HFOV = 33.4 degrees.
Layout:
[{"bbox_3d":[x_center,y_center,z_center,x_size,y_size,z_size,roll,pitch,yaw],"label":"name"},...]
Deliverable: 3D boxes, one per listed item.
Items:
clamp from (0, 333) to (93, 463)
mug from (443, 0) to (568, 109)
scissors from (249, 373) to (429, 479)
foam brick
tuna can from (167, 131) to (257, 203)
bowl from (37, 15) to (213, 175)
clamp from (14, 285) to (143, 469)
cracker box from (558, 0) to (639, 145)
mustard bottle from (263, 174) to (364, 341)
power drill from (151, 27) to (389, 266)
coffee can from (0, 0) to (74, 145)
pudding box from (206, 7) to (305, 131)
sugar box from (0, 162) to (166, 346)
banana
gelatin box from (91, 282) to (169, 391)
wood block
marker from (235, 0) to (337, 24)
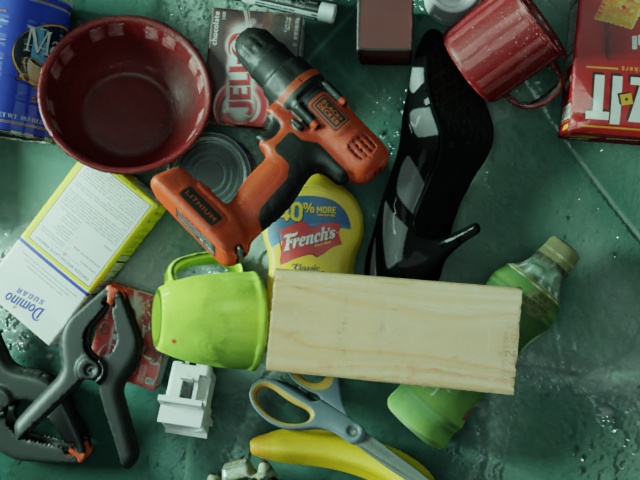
[{"bbox_3d":[-0.321,0.160,1.052,0.210,0.036,0.165,40,101,1],"label":"clamp"},{"bbox_3d":[0.174,-0.172,0.981,0.082,0.093,0.117,-35,104,21],"label":"mug"},{"bbox_3d":[0.032,0.161,1.001,0.202,0.016,0.096,18,69,15],"label":"scissors"},{"bbox_3d":[0.062,-0.195,1.000,0.051,0.078,0.053,1,91,5],"label":"foam brick"},{"bbox_3d":[-0.105,-0.062,1.036,0.086,0.033,0.086,0,89,6],"label":"tuna can"},{"bbox_3d":[-0.183,-0.130,1.014,0.162,0.055,0.162,2,73,-7],"label":"bowl"},{"bbox_3d":[-0.205,0.131,1.011,0.120,0.039,0.171,23,92,-3],"label":"clamp"},{"bbox_3d":[0.313,-0.195,0.976,0.164,0.072,0.214,5,90,6],"label":"cracker box"},{"bbox_3d":[-0.007,0.001,1.012,0.096,0.058,0.191,2,88,12],"label":"mustard bottle"},{"bbox_3d":[-0.059,-0.083,0.960,0.187,0.057,0.184,-42,79,-13],"label":"power drill"},{"bbox_3d":[-0.298,-0.169,1.023,0.103,0.103,0.140,8,90,6],"label":"coffee can"},{"bbox_3d":[-0.063,-0.164,1.031,0.090,0.039,0.113,6,90,6],"label":"pudding box"},{"bbox_3d":[-0.238,0.007,1.043,0.093,0.048,0.176,39,96,7],"label":"sugar box"},{"bbox_3d":[0.033,0.211,1.001,0.198,0.069,0.037,19,116,19],"label":"banana"},{"bbox_3d":[-0.181,0.094,1.042,0.073,0.030,0.089,18,90,6],"label":"gelatin box"},{"bbox_3d":[0.066,0.077,0.920,0.206,0.090,0.090,5,88,10],"label":"wood block"},{"bbox_3d":[-0.044,-0.233,1.040,0.121,0.020,0.020,14,90,6],"label":"marker"}]
